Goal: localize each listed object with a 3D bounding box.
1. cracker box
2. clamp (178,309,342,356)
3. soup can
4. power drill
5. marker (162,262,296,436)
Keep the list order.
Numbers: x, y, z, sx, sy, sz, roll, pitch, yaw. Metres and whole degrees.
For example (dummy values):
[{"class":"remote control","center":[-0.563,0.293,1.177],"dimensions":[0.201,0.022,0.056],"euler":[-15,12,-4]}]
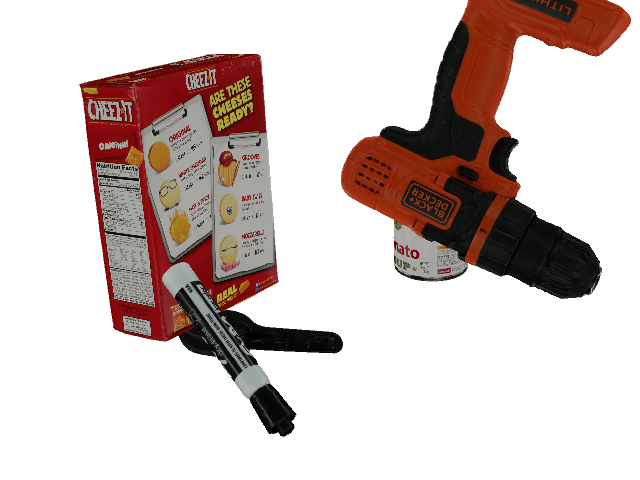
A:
[{"class":"cracker box","center":[-0.115,-0.042,0.915],"dimensions":[0.072,0.214,0.163],"euler":[6,20,33]},{"class":"clamp","center":[-0.101,0.122,1.261],"dimensions":[0.210,0.036,0.164],"euler":[15,23,27]},{"class":"soup can","center":[0.098,-0.024,0.936],"dimensions":[0.068,0.102,0.068],"euler":[-1,23,0]},{"class":"power drill","center":[0.126,-0.074,0.695],"dimensions":[0.184,0.188,0.057],"euler":[27,9,12]},{"class":"marker","center":[-0.052,0.063,0.615],"dimensions":[0.020,0.121,0.020],"euler":[-32,-23,-16]}]
